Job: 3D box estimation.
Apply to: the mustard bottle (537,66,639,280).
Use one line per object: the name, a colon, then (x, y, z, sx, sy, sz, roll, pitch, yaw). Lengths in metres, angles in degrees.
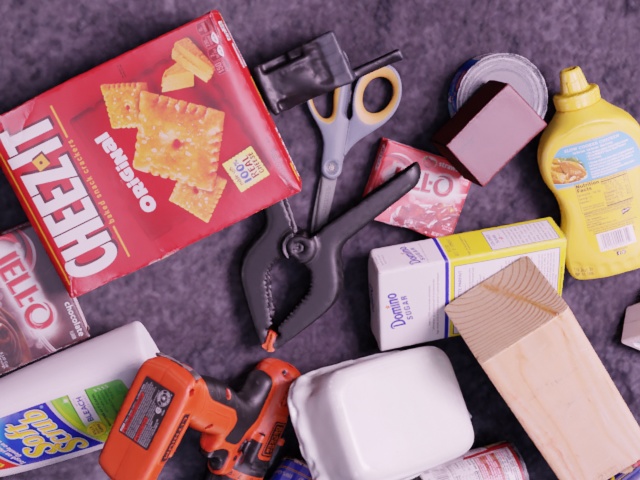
mustard bottle: (0.250, -0.064, 0.970, 0.096, 0.058, 0.191, -16, 107, 10)

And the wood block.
wood block: (0.208, 0.127, 0.965, 0.090, 0.091, 0.206, -33, 122, 5)

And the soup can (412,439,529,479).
soup can: (0.140, 0.235, 1.014, 0.102, 0.068, 0.068, -13, 103, -12)

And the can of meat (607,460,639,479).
can of meat: (0.292, 0.228, 1.028, 0.084, 0.102, 0.057, -36, 104, -4)

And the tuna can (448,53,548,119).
tuna can: (0.160, -0.127, 0.966, 0.086, 0.034, 0.086, -2, 102, -10)

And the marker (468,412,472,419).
marker: (0.093, 0.199, 1.027, 0.121, 0.020, 0.020, -37, 105, -1)

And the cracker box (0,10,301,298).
cracker box: (-0.144, -0.071, 0.883, 0.214, 0.072, 0.164, -25, 100, 3)

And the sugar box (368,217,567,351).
sugar box: (0.133, 0.040, 0.977, 0.176, 0.048, 0.093, -8, 125, -7)

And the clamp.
clamp: (-0.006, 0.001, 0.947, 0.164, 0.036, 0.210, 11, 102, 6)

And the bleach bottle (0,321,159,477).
bleach bottle: (-0.253, 0.162, 0.931, 0.251, 0.068, 0.102, -23, 125, 0)

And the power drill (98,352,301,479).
power drill: (-0.103, 0.179, 0.916, 0.187, 0.057, 0.184, 27, 86, -59)

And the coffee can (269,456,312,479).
coffee can: (-0.029, 0.281, 0.953, 0.102, 0.103, 0.140, 42, 67, -15)

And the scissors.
scissors: (0.029, -0.075, 0.960, 0.096, 0.016, 0.202, -5, 102, -5)

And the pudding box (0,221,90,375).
pudding box: (-0.261, 0.048, 0.920, 0.090, 0.039, 0.113, -23, 105, -5)

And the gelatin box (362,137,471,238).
gelatin box: (0.087, -0.045, 0.970, 0.089, 0.030, 0.073, 17, 98, -14)

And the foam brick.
foam brick: (0.144, -0.093, 0.924, 0.078, 0.051, 0.053, -44, 105, 2)
